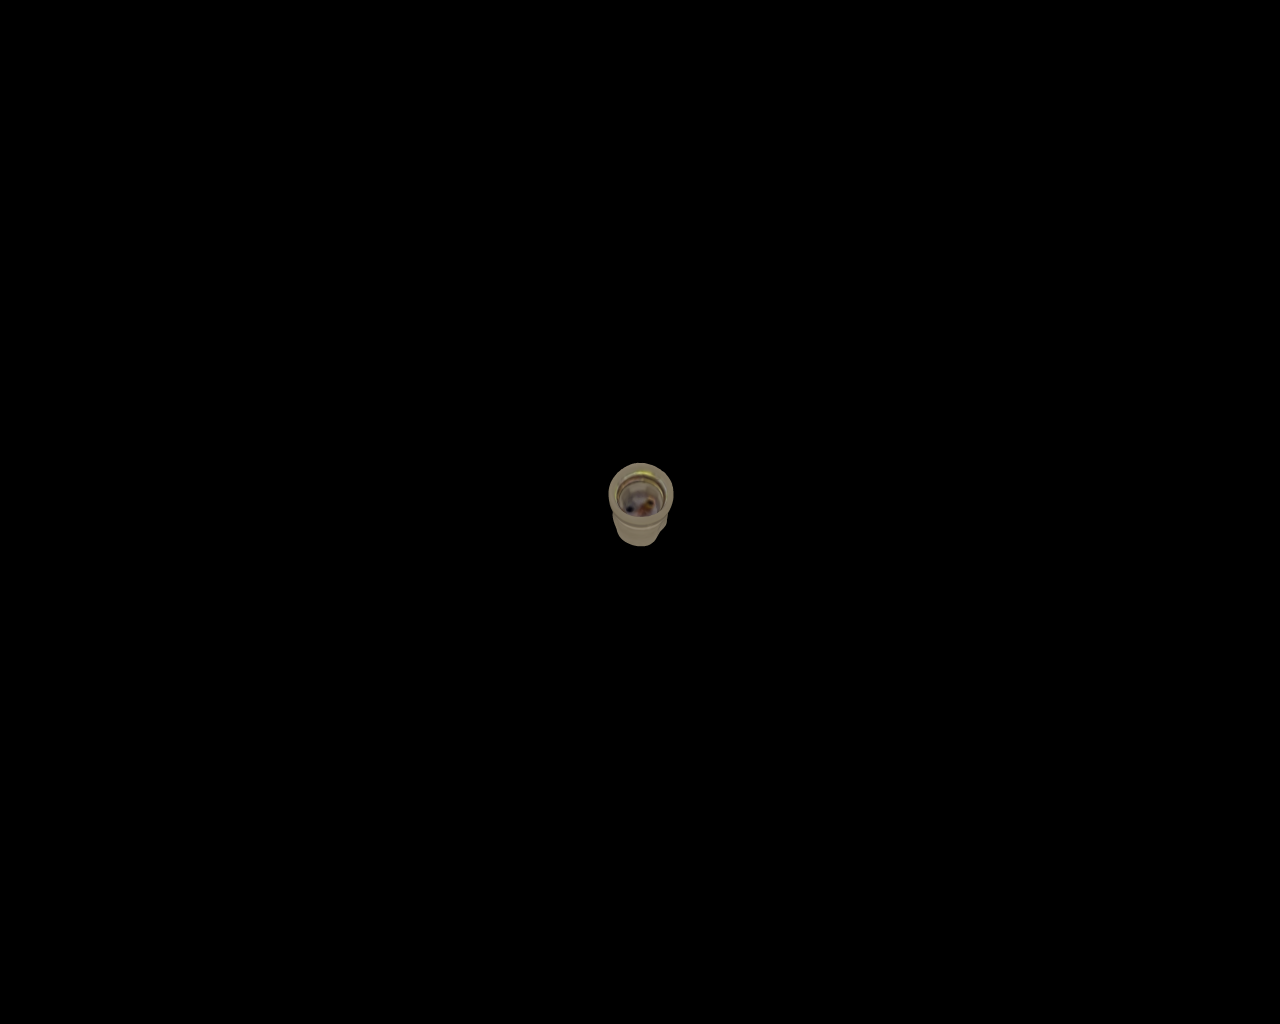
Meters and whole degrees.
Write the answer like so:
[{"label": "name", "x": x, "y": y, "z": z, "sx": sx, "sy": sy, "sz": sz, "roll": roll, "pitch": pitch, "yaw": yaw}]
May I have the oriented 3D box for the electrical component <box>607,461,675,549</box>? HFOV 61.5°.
[{"label": "electrical component", "x": 0.001, "y": -0.003, "z": 0.650, "sx": 0.040, "sy": 0.040, "sz": 0.046, "roll": 0, "pitch": -27, "yaw": 0}]
